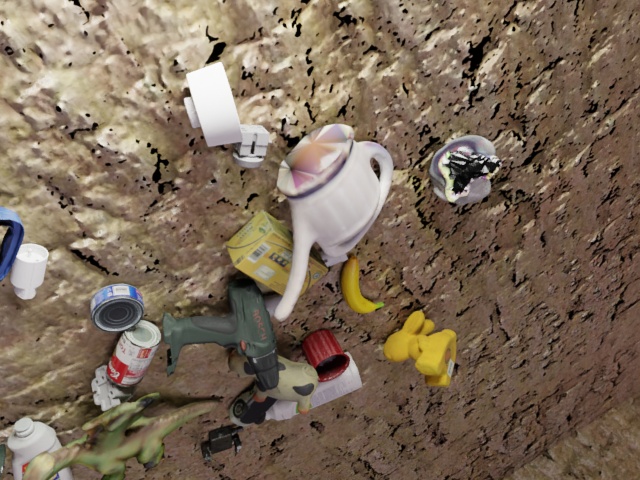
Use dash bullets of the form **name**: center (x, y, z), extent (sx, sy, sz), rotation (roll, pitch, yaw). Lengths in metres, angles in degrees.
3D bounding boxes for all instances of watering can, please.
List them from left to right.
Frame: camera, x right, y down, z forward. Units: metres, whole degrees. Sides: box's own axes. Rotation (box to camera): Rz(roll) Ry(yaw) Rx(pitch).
- **watering can**: center (0.003, -0.043, 0.852), extent (0.351, 0.105, 0.220), rotation (-51, 135, -16)

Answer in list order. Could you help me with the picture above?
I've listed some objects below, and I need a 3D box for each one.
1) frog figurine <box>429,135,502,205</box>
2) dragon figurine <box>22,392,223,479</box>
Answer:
- **frog figurine**: center (0.280, -0.133, 0.996), extent (0.136, 0.123, 0.160), rotation (-58, 167, 12)
- **dragon figurine**: center (-0.349, 0.359, 0.973), extent (0.414, 0.124, 0.237), rotation (-22, 157, -35)
